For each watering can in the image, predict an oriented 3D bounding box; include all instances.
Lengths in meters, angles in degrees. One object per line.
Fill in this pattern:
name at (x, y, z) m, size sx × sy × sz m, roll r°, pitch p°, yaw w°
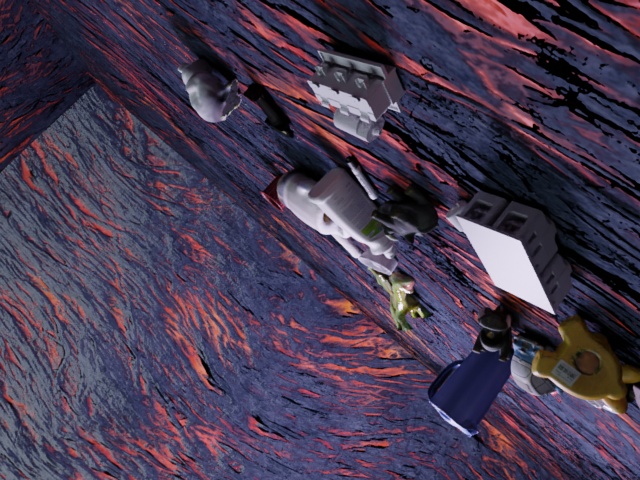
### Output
watering can at (0.004, -0.069, 1.371) m, size 0.227 × 0.105 × 0.341 m, roll 37°, pitch 169°, yaw 28°

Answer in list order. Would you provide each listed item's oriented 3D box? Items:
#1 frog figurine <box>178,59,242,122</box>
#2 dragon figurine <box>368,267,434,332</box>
frog figurine at (-0.270, -0.347, 1.180) m, size 0.160 × 0.122 × 0.138 m, roll 28°, pitch -172°, yaw 7°
dragon figurine at (0.234, 0.166, 1.654) m, size 0.243 × 0.123 × 0.407 m, roll 59°, pitch 169°, yaw 1°
